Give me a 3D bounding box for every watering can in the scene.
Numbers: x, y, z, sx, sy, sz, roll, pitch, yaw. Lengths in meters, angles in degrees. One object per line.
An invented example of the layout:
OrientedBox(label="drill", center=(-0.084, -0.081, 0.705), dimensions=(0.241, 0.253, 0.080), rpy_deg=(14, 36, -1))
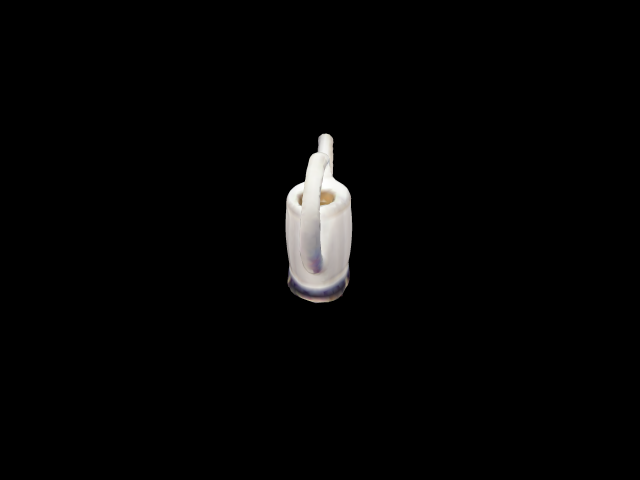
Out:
OrientedBox(label="watering can", center=(0.003, -0.043, 0.850), dimensions=(0.104, 0.220, 0.354), rpy_deg=(2, 25, 5))
